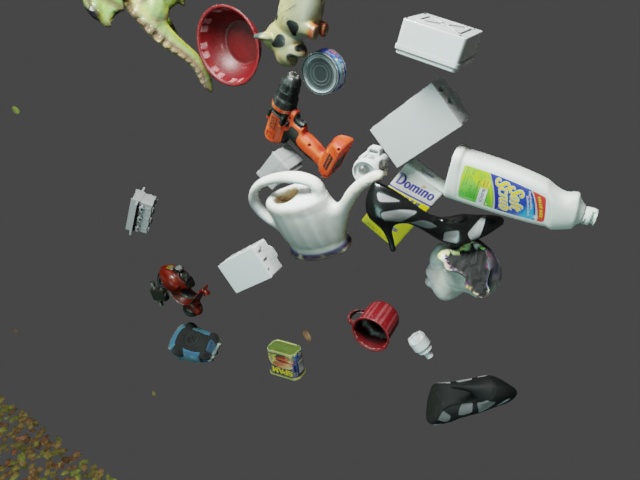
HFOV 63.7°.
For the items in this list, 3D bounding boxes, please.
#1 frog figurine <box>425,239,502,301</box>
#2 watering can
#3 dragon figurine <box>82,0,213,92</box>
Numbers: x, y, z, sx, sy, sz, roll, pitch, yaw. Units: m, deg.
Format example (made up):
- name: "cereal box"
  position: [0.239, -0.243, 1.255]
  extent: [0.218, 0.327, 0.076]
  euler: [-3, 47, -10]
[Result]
- name: "frog figurine"
  position: [0.280, 0.064, 1.024]
  extent: [0.138, 0.124, 0.157]
  euler: [27, 165, 8]
- name: "watering can"
  position: [0.003, -0.055, 1.086]
  extent: [0.347, 0.106, 0.220]
  euler: [0, 133, 34]
- name: "dragon figurine"
  position: [-0.382, -0.471, 1.046]
  extent: [0.121, 0.247, 0.408]
  euler: [-26, 98, 35]
